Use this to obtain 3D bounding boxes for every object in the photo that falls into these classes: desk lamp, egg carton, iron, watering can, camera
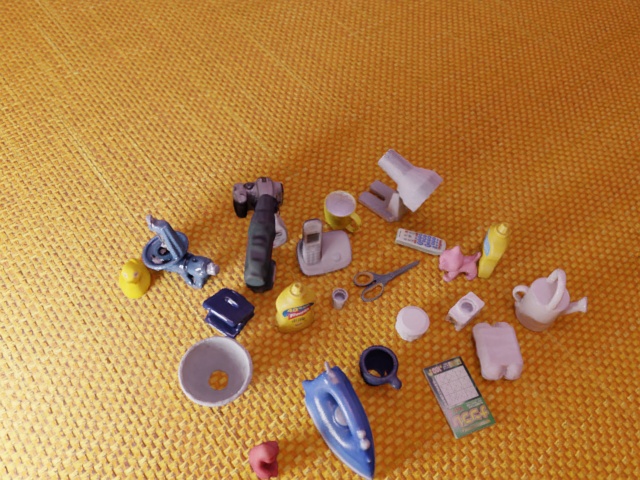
[{"bbox_3d":[0.221,-0.143,1.587,0.203,0.213,0.118,34,59,17],"label":"desk lamp"},{"bbox_3d":[0.437,0.274,1.413,0.107,0.069,0.150,-1,56,-7],"label":"egg carton"},{"bbox_3d":[0.060,0.389,1.252,0.119,0.141,0.257,-22,61,-19],"label":"iron"},{"bbox_3d":[0.580,0.144,1.440,0.173,0.194,0.101,-2,56,-7],"label":"watering can"},{"bbox_3d":[-0.166,-0.099,1.585,0.143,0.101,0.136,-6,57,-10],"label":"camera"}]

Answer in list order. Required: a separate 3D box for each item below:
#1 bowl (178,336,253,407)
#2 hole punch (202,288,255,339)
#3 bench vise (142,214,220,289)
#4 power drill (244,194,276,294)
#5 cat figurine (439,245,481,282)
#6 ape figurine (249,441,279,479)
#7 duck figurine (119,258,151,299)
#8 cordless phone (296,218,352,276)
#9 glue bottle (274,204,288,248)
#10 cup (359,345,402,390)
[{"bbox_3d":[-0.237,0.311,1.315,0.167,0.075,0.167,3,56,-4],"label":"bowl"},{"bbox_3d":[-0.224,0.168,1.404,0.108,0.091,0.101,30,58,14],"label":"hole punch"},{"bbox_3d":[-0.347,0.017,1.416,0.207,0.220,0.121,5,55,-2],"label":"bench vise"},{"bbox_3d":[-0.148,0.029,1.435,0.075,0.208,0.229,5,56,-2],"label":"power drill"},{"bbox_3d":[0.368,0.057,1.524,0.128,0.118,0.067,-7,57,-10],"label":"cat figurine"},{"bbox_3d":[-0.114,0.460,1.216,0.076,0.092,0.078,30,58,14],"label":"ape figurine"},{"bbox_3d":[-0.470,0.084,1.439,0.077,0.086,0.104,-5,57,-9],"label":"duck figurine"},{"bbox_3d":[0.014,0.005,1.482,0.148,0.185,0.094,-15,58,-15],"label":"cordless phone"},{"bbox_3d":[-0.121,-0.039,1.505,0.078,0.173,0.037,-26,62,-21],"label":"glue bottle"},{"bbox_3d":[0.141,0.314,1.340,0.092,0.095,0.117,-36,66,-26],"label":"cup"}]
